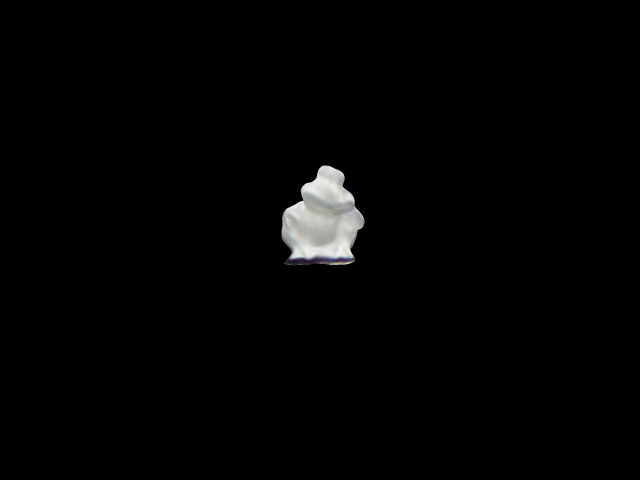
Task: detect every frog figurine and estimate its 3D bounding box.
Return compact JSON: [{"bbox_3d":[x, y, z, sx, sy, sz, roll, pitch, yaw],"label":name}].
[{"bbox_3d":[0.003,-0.043,0.850,0.137,0.159,0.123,3,6,24],"label":"frog figurine"}]
